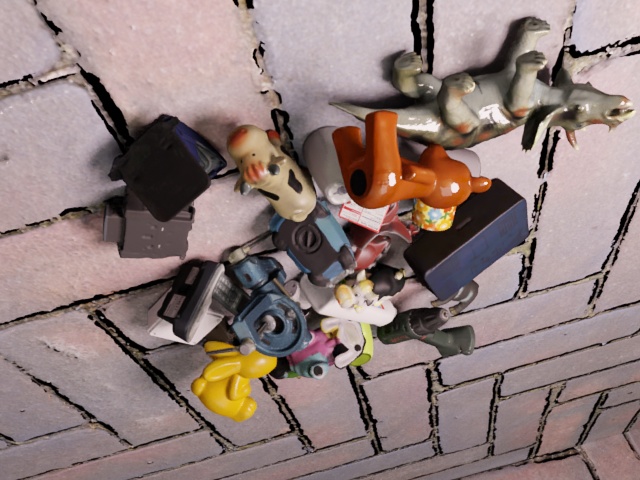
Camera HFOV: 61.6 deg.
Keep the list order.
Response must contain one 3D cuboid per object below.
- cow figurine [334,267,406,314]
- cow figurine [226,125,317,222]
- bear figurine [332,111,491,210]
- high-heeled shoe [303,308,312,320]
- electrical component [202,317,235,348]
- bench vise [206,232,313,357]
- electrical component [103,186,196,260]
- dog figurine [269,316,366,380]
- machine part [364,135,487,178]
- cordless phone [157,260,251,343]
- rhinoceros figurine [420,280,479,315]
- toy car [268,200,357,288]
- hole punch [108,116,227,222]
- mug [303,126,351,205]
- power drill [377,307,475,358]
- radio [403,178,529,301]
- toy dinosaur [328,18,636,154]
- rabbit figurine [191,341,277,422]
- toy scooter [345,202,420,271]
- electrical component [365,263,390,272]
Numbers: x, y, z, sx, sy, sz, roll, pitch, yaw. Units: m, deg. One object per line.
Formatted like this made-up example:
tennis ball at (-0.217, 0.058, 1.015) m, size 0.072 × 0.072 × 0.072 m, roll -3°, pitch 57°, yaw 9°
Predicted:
cow figurine at (0.100, 0.089, 1.008) m, size 0.098 × 0.068 × 0.167 m, roll -31°, pitch 167°, yaw 30°
cow figurine at (-0.070, -0.093, 0.779) m, size 0.085 × 0.127 × 0.194 m, roll -29°, pitch 141°, yaw 11°
bear figurine at (0.130, -0.103, 0.739) m, size 0.196 × 0.132 × 0.120 m, roll -9°, pitch 180°, yaw -28°
high-heeled shoe at (-0.101, 0.226, 1.182) m, size 0.249 × 0.086 × 0.145 m, roll -24°, pitch 144°, yaw 17°
electrical component at (-0.210, 0.193, 1.121) m, size 0.102 × 0.078 × 0.045 m, roll -40°, pitch 173°, yaw 21°
bench vise at (-0.100, 0.117, 0.923) m, size 0.129 × 0.240 × 0.223 m, roll -21°, pitch 99°, yaw 17°
electrical component at (-0.271, -0.024, 0.850) m, size 0.134 × 0.058 × 0.114 m, roll 3°, pitch 135°, yaw -21°
dog figurine at (-0.016, 0.244, 1.180) m, size 0.191 × 0.108 × 0.219 m, roll -22°, pitch 171°, yaw -26°
machine part at (0.169, -0.123, 0.859) m, size 0.243 × 0.079 × 0.079 m, roll 8°, pitch 135°, yaw -25°
cordless phone at (-0.192, 0.135, 0.991) m, size 0.089 × 0.146 × 0.184 m, roll 3°, pitch 149°, yaw 37°
rhinoceros figurine at (0.278, 0.091, 1.147) m, size 0.112 × 0.073 × 0.190 m, roll -34°, pitch 137°, yaw 23°
toy car at (-0.002, -0.003, 0.919) m, size 0.109 × 0.161 × 0.103 m, roll -42°, pitch 179°, yaw 21°
hole punch at (-0.210, -0.105, 0.765) m, size 0.142 × 0.092 × 0.115 m, roll -34°, pitch 102°, yaw 24°
mug at (0.024, -0.099, 0.817) m, size 0.081 × 0.107 × 0.109 m, roll -17°, pitch 138°, yaw 5°
power drill at (0.257, 0.210, 1.216) m, size 0.207 × 0.086 × 0.232 m, roll 16°, pitch 155°, yaw -34°
radio at (0.278, 0.006, 1.002) m, size 0.229 × 0.073 × 0.131 m, roll -37°, pitch 140°, yaw 1°
toy dinosaur at (0.222, -0.188, 0.778) m, size 0.405 × 0.131 × 0.192 m, roll -10°, pitch 140°, yaw 5°
rabbit figurine at (-0.170, 0.263, 1.091) m, size 0.173 × 0.122 × 0.162 m, roll -38°, pitch 123°, yaw 21°
toy scooter at (0.105, -0.004, 0.983) m, size 0.135 × 0.075 × 0.183 m, roll 14°, pitch 127°, yaw -33°
electrical component at (0.119, 0.077, 1.120) m, size 0.094 × 0.021 × 0.063 m, roll 16°, pitch 132°, yaw -33°
